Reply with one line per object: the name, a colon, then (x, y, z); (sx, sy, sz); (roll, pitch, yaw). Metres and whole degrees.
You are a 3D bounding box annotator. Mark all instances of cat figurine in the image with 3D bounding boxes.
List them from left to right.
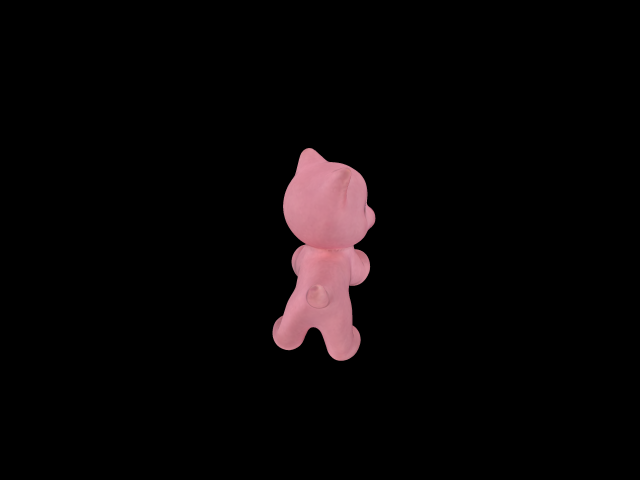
cat figurine: (0.004, 0.001, 0.400); (0.067, 0.118, 0.128); (5, 53, 4)
